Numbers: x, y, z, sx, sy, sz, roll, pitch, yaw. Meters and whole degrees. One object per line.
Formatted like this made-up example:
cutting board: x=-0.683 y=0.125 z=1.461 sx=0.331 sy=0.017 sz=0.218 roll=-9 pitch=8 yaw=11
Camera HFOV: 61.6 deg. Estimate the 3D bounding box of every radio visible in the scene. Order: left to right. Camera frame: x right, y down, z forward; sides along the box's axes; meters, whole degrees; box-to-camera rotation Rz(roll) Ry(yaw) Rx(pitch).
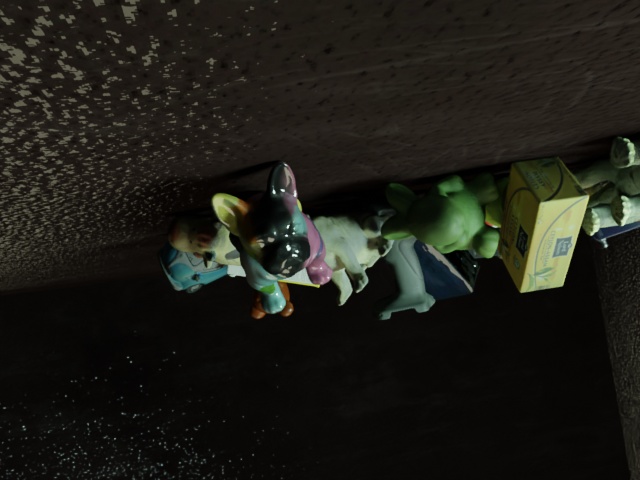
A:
radio: x=0.204 y=0.023 z=1.056 sx=0.131 sy=0.073 sz=0.229 roll=-16 pitch=130 yaw=45

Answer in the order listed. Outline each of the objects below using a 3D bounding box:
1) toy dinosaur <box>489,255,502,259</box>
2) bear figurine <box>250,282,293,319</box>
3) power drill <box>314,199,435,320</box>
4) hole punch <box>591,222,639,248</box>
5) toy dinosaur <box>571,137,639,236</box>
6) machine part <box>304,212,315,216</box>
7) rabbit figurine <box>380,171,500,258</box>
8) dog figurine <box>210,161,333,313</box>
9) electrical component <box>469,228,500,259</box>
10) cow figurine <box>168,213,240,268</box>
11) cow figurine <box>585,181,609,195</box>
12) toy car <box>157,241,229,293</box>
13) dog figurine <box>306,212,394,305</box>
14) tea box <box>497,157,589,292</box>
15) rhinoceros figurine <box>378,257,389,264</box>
toy dinosaur: x=0.497 y=-0.033 z=1.224 sx=0.471 sy=0.105 sz=0.198 roll=-34 pitch=170 yaw=34
bear figurine: x=-0.098 y=0.072 z=1.197 sx=0.120 sy=0.195 sz=0.132 roll=-13 pitch=175 yaw=27
power drill: x=0.112 y=0.028 z=0.932 sx=0.232 sy=0.207 sz=0.086 roll=-9 pitch=-172 yaw=1
hole punch: x=0.545 y=-0.066 z=0.989 sx=0.116 sy=0.142 sz=0.092 roll=-23 pitch=175 yaw=11
toy dinosaur: x=0.462 y=-0.081 z=0.732 sx=0.192 sy=0.131 sz=0.405 roll=-8 pitch=-178 yaw=5
machine part: x=-0.047 y=-0.032 z=0.927 sx=0.084 sy=0.039 sz=0.139 roll=1 pitch=180 yaw=16
rabbit figurine: x=0.164 y=-0.040 z=0.739 sx=0.159 sy=0.121 sz=0.170 roll=10 pitch=-170 yaw=24
dog figurine: x=-0.062 y=-0.021 z=0.630 sx=0.108 sy=0.192 sz=0.219 roll=-25 pitch=147 yaw=-5
electrical component: x=0.327 y=0.009 z=1.139 sx=0.134 sy=0.058 sz=0.115 roll=-8 pitch=177 yaw=9
cow figurine: x=-0.145 y=0.005 z=0.841 sx=0.195 sy=0.085 sz=0.127 roll=14 pitch=175 yaw=-39
cow figurine: x=0.507 y=-0.093 z=0.874 sx=0.068 sy=0.098 sz=0.167 roll=-12 pitch=-163 yaw=-24
toy car: x=-0.217 y=0.027 z=1.031 sx=0.161 sy=0.109 sz=0.103 roll=-16 pitch=164 yaw=-39
dog figurine: x=0.007 y=-0.019 z=0.826 sx=0.172 sy=0.190 sz=0.121 roll=-52 pitch=-179 yaw=-39
tea box: x=0.306 y=-0.019 z=0.754 sx=0.068 sy=0.169 sz=0.098 roll=-8 pitch=-139 yaw=-1
rhinoceros figurine: x=0.141 y=-0.008 z=1.204 sx=0.073 sy=0.112 sz=0.190 roll=9 pitch=161 yaw=-14
